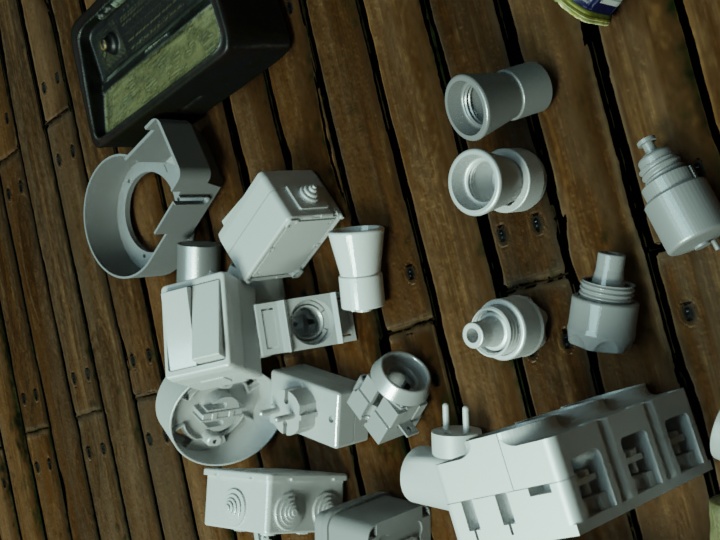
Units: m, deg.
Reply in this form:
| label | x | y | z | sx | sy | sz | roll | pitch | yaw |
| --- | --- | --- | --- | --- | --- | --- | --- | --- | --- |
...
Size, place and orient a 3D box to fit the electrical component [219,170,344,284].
| label | x | y | z | sx | sy | sz | roll | pitch | yaw |
| --- | --- | --- | --- | --- | --- | --- | --- | --- | --- |
| electrical component | -0.065 | -0.043 | 0.884 | 0.096 | 0.062 | 0.061 | -51 | 60 | 36 |

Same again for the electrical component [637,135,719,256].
| label | x | y | z | sx | sy | sz | roll | pitch | yaw |
| --- | --- | --- | --- | --- | --- | --- | --- | --- | --- |
| electrical component | 0.190 | -0.045 | 0.646 | 0.040 | 0.040 | 0.078 | -38 | 69 | 41 |

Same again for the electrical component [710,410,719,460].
| label | x | y | z | sx | sy | sz | roll | pitch | yaw |
| --- | --- | --- | --- | --- | --- | --- | --- | --- | --- |
| electrical component | 0.246 | 0.084 | 0.603 | 0.077 | 0.043 | 0.079 | 22 | 110 | 41 |

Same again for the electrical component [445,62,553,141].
| label | x | y | z | sx | sy | sz | roll | pitch | yaw |
| --- | --- | --- | --- | --- | --- | --- | --- | --- | --- |
| electrical component | 0.095 | -0.115 | 0.713 | 0.044 | 0.065 | 0.044 | 37 | 138 | 43 |

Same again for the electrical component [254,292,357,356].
| label | x | y | z | sx | sy | sz | roll | pitch | yaw |
| --- | --- | --- | --- | --- | --- | --- | --- | --- | --- |
| electrical component | -0.048 | 0.043 | 0.875 | 0.064 | 0.081 | 0.042 | 169 | 93 | -67 |

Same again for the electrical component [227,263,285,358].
| label | x | y | z | sx | sy | sz | roll | pitch | yaw |
| --- | --- | --- | --- | --- | --- | --- | --- | --- | --- |
| electrical component | -0.106 | 0.030 | 0.947 | 0.079 | 0.043 | 0.077 | 16 | 106 | 42 |

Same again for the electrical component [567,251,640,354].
| label | x | y | z | sx | sy | sz | roll | pitch | yaw |
| --- | --- | --- | --- | --- | --- | --- | --- | --- | --- |
| electrical component | 0.156 | 0.020 | 0.685 | 0.043 | 0.043 | 0.062 | 15 | 104 | 43 |

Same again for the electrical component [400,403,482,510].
| label | x | y | z | sx | sy | sz | roll | pitch | yaw |
| --- | --- | --- | --- | --- | --- | --- | --- | --- | --- |
| electrical component | 0.071 | 0.137 | 0.784 | 0.077 | 0.043 | 0.079 | 2 | 96 | 45 |

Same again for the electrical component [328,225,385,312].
| label | x | y | z | sx | sy | sz | roll | pitch | yaw |
| --- | --- | --- | --- | --- | --- | --- | --- | --- | --- |
| electrical component | 0.000 | 0.000 | 0.841 | 0.044 | 0.044 | 0.065 | 3 | 102 | 45 |

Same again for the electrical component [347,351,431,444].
| label | x | y | z | sx | sy | sz | roll | pitch | yaw |
| --- | --- | --- | --- | --- | --- | --- | --- | --- | --- |
| electrical component | 0.025 | 0.095 | 0.824 | 0.066 | 0.048 | 0.055 | 51 | 135 | 28 |

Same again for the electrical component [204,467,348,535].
| label | x | y | z | sx | sy | sz | roll | pitch | yaw |
| --- | --- | --- | --- | --- | --- | --- | --- | --- | --- |
| electrical component | -0.071 | 0.192 | 0.895 | 0.100 | 0.100 | 0.048 | -6 | 78 | 45 |

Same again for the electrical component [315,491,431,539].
| label | x | y | z | sx | sy | sz | roll | pitch | yaw |
| --- | --- | --- | --- | --- | --- | --- | --- | --- | --- |
| electrical component | 0.010 | 0.236 | 0.833 | 0.057 | 0.078 | 0.113 | 4 | 98 | 41 |

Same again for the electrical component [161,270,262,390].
| label | x | y | z | sx | sy | sz | roll | pitch | yaw |
| --- | --- | --- | --- | --- | --- | --- | --- | --- | --- |
| electrical component | -0.124 | 0.043 | 0.877 | 0.062 | 0.061 | 0.096 | -14 | 70 | 20 |

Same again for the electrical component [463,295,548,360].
| label | x | y | z | sx | sy | sz | roll | pitch | yaw |
| --- | --- | --- | --- | --- | --- | --- | --- | --- | --- |
| electrical component | 0.096 | 0.041 | 0.734 | 0.043 | 0.062 | 0.043 | 7 | 100 | 44 |

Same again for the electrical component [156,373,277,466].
| label | x | y | z | sx | sy | sz | roll | pitch | yaw |
| --- | --- | --- | --- | --- | --- | --- | --- | --- | --- |
| electrical component | -0.126 | 0.120 | 0.944 | 0.064 | 0.099 | 0.099 | 35 | 119 | 44 |

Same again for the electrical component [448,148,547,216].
| label | x | y | z | sx | sy | sz | roll | pitch | yaw |
| --- | --- | --- | --- | --- | --- | --- | --- | --- | --- |
| electrical component | 0.094 | -0.060 | 0.728 | 0.045 | 0.055 | 0.045 | 8 | 101 | 44 |

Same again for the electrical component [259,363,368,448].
| label | x | y | z | sx | sy | sz | roll | pitch | yaw |
| --- | --- | --- | --- | --- | --- | --- | --- | --- | --- |
| electrical component | -0.047 | 0.113 | 0.876 | 0.083 | 0.076 | 0.047 | 13 | 104 | 43 |

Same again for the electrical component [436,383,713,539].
| label | x | y | z | sx | sy | sz | roll | pitch | yaw |
| --- | --- | --- | --- | --- | --- | --- | --- | --- | --- |
| electrical component | 0.129 | 0.114 | 0.648 | 0.089 | 0.150 | 0.061 | -24 | 79 | 44 |
